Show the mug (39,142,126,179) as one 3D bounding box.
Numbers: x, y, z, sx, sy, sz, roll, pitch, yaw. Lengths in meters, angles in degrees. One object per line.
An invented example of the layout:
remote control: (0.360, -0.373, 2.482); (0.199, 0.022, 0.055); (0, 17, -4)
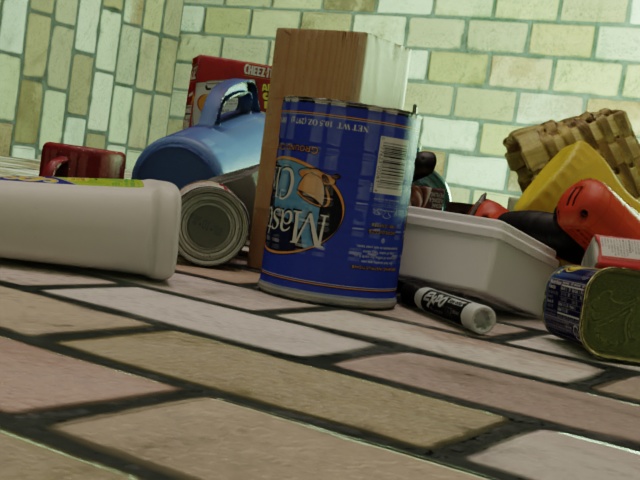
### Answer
mug: (-0.239, -0.051, 1.037); (0.093, 0.081, 0.117); (9, 4, 18)

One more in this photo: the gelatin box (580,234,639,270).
gelatin box: (0.224, 0.035, 0.779); (0.073, 0.030, 0.089); (7, -36, -2)

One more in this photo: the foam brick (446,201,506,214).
foam brick: (0.178, -0.004, 1.250); (0.051, 0.078, 0.053); (3, 4, -43)

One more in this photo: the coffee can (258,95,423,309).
coffee can: (0.014, -0.028, 0.776); (0.103, 0.140, 0.103); (8, 4, -1)

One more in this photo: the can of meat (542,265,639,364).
can of meat: (0.205, 0.048, 0.695); (0.102, 0.057, 0.084); (8, 1, -7)

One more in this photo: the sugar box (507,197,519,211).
sugar box: (0.293, 0.008, 1.196); (0.176, 0.093, 0.048); (10, 3, 16)

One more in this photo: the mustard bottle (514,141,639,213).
mustard bottle: (0.279, 0.004, 1.002); (0.191, 0.096, 0.058); (43, -18, -5)

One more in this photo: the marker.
marker: (0.086, 0.046, 0.748); (0.020, 0.020, 0.121); (7, 4, -20)

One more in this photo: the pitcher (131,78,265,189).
pitcher: (-0.119, -0.085, 1.208); (0.145, 0.149, 0.242); (-36, 0, 17)

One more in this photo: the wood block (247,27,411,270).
wood block: (0.008, -0.072, 0.921); (0.091, 0.206, 0.090); (10, 5, 31)

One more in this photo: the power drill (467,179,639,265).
power drill: (0.222, 0.016, 0.904); (0.184, 0.057, 0.188); (40, -21, -25)

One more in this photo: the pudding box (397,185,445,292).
pudding box: (0.058, -0.003, 0.885); (0.039, 0.090, 0.113); (9, 4, 37)

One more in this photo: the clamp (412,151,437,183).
clamp: (0.040, -0.039, 1.136); (0.210, 0.036, 0.164); (-5, -26, 19)

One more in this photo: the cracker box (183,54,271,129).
cracker box: (-0.098, -0.122, 1.394); (0.164, 0.214, 0.072); (7, 4, -17)

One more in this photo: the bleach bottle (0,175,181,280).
bleach bottle: (-0.226, -0.017, 0.727); (0.250, 0.068, 0.103); (5, 5, -15)

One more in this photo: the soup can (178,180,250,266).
soup can: (-0.096, -0.016, 0.913); (0.068, 0.068, 0.102); (7, 4, -8)
